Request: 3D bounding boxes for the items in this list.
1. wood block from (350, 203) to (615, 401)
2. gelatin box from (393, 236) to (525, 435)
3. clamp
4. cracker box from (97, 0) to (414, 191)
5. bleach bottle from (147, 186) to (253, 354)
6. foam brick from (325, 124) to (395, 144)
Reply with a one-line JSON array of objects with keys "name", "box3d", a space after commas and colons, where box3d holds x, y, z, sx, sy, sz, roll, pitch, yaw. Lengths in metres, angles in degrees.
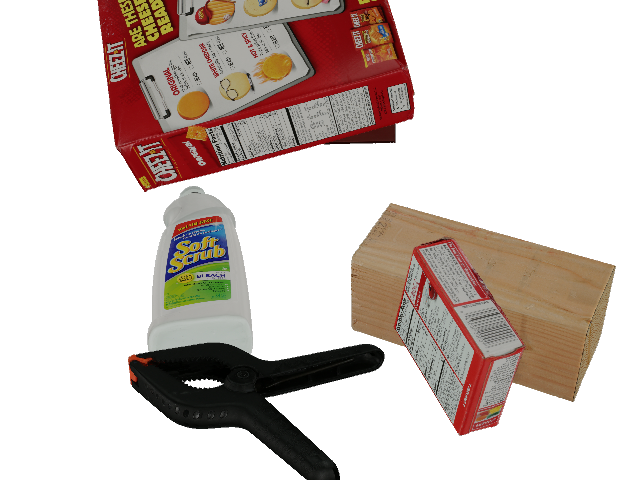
[{"name": "wood block", "box3d": [0.138, 0.051, 0.932, 0.206, 0.091, 0.090, 17, 44, 21]}, {"name": "gelatin box", "box3d": [0.078, 0.054, 0.613, 0.030, 0.073, 0.089, -13, 48, -19]}, {"name": "clamp", "box3d": [-0.055, 0.119, 0.880, 0.210, 0.036, 0.164, 13, 32, 19]}, {"name": "cracker box", "box3d": [-0.051, -0.142, 0.805, 0.214, 0.164, 0.072, -15, -32, 3]}, {"name": "bleach bottle", "box3d": [-0.130, 0.025, 1.097, 0.102, 0.068, 0.251, -8, 37, -6]}, {"name": "foam brick", "box3d": [0.031, -0.125, 1.069, 0.078, 0.051, 0.053, -3, 14, -20]}]
